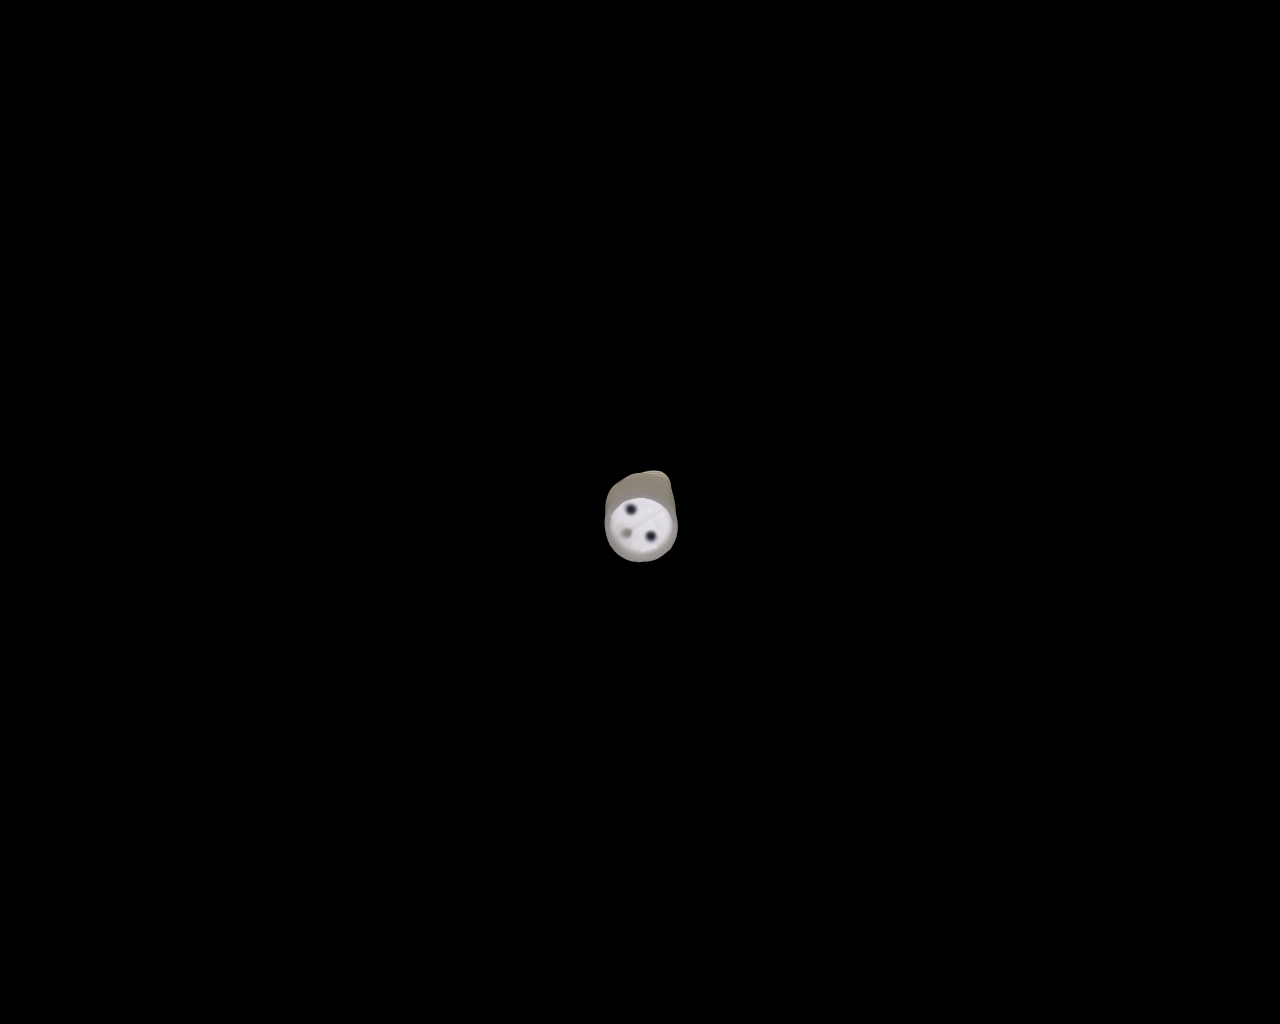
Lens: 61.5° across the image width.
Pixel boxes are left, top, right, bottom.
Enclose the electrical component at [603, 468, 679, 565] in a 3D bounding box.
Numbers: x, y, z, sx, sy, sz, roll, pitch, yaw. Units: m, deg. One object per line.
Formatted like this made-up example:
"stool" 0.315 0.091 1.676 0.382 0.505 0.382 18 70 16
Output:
"electrical component" 0.001 -0.003 0.650 0.043 0.043 0.081 0 18 0
